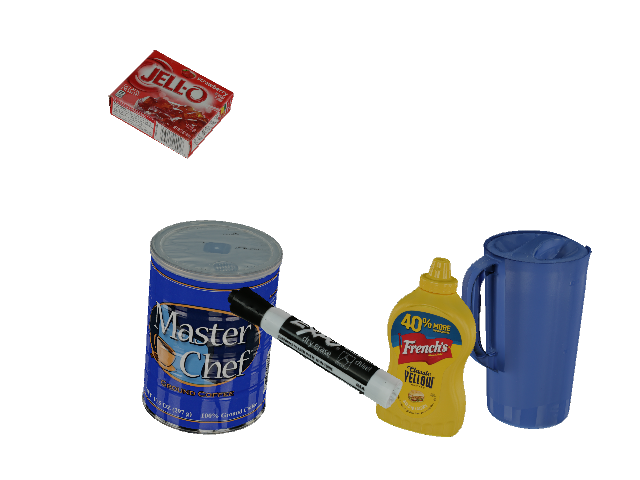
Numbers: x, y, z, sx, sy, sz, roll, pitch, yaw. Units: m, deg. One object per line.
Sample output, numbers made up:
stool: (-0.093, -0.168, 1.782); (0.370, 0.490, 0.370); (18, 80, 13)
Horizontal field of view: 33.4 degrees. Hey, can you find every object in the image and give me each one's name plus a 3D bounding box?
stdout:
marker: (-0.006, 0.062, 0.641); (0.121, 0.020, 0.020); (30, 11, 21)
mustard bottle: (0.120, 0.113, 1.166); (0.096, 0.192, 0.058); (12, 14, 22)
gelatin box: (-0.136, -0.126, 0.974); (0.089, 0.073, 0.030); (30, -35, 9)
pitcher: (0.264, 0.117, 1.378); (0.149, 0.243, 0.144); (5, 18, 17)
coffee can: (-0.088, 0.068, 0.853); (0.103, 0.140, 0.103); (6, 24, -3)
